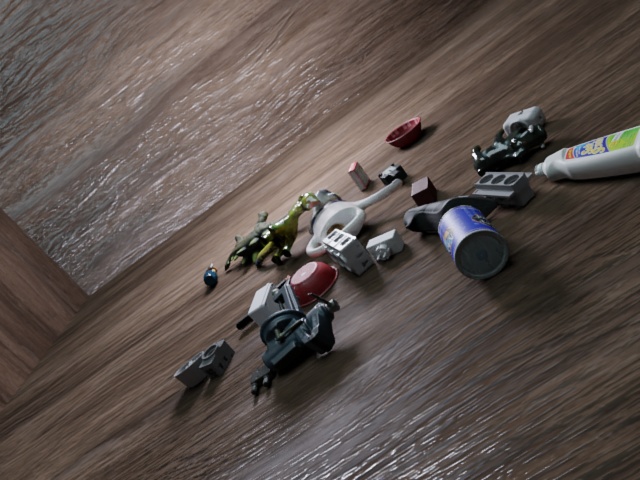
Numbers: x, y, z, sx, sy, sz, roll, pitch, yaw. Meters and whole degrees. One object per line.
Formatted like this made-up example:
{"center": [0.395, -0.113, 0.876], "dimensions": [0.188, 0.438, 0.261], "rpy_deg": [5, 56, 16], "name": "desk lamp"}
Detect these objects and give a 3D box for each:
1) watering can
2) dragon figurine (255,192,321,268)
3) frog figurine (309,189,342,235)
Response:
{"center": [0.090, -0.074, 1.567], "dimensions": [0.348, 0.103, 0.226], "rpy_deg": [-40, 18, -3], "name": "watering can"}
{"center": [-0.109, -0.050, 1.775], "dimensions": [0.247, 0.121, 0.404], "rpy_deg": [-57, 11, -29], "name": "dragon figurine"}
{"center": [0.005, -0.088, 1.747], "dimensions": [0.160, 0.123, 0.136], "rpy_deg": [-49, -13, -7], "name": "frog figurine"}
